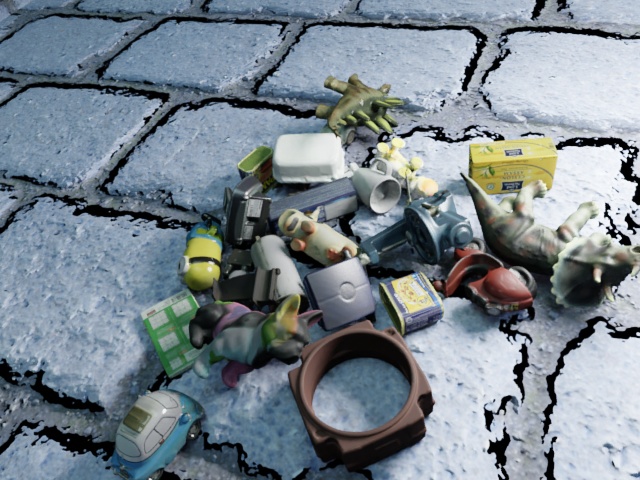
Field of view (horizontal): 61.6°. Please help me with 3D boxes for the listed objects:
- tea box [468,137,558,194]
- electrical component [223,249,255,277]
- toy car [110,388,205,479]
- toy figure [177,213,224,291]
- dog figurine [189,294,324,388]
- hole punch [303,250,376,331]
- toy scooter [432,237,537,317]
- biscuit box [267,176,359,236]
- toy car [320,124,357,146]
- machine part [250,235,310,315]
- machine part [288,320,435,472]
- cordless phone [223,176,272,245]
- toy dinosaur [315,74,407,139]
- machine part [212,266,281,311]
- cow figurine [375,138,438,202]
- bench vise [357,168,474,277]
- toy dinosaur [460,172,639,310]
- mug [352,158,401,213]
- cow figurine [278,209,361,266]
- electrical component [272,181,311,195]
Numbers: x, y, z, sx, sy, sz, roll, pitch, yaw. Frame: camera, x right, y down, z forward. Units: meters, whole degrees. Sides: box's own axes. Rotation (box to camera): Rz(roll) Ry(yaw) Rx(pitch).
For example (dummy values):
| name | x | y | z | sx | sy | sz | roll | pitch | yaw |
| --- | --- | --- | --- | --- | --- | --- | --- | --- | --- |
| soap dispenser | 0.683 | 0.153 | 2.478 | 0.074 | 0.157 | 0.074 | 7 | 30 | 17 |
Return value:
| name | x | y | z | sx | sy | sz | roll | pitch | yaw |
| --- | --- | --- | --- | --- | --- | --- | --- | --- | --- |
| tea box | 0.404 | -0.155 | 1.140 | 0.170 | 0.098 | 0.068 | -5 | 46 | 10 |
| electrical component | -0.165 | 0.042 | 1.139 | 0.063 | 0.021 | 0.094 | 7 | 50 | 20 |
| toy car | -0.274 | 0.302 | 0.865 | 0.109 | 0.102 | 0.162 | 18 | 52 | 29 |
| toy figure | -0.244 | 0.024 | 1.136 | 0.089 | 0.082 | 0.180 | -3 | 44 | 13 |
| dog figurine | -0.107 | 0.147 | 0.918 | 0.219 | 0.108 | 0.192 | -33 | 44 | 13 |
| hole punch | 0.035 | 0.096 | 0.960 | 0.116 | 0.092 | 0.142 | -21 | 84 | 0 |
| toy scooter | 0.285 | 0.077 | 0.966 | 0.135 | 0.075 | 0.184 | -30 | 45 | -15 |
| biscuit box | -0.020 | -0.072 | 1.187 | 0.203 | 0.059 | 0.063 | -18 | 47 | -5 |
| toy car | 0.015 | -0.237 | 1.336 | 0.074 | 0.056 | 0.202 | 24 | 57 | 31 |
| machine part | -0.081 | 0.071 | 1.055 | 0.079 | 0.079 | 0.243 | -21 | 46 | -7 |
| machine part | 0.063 | 0.240 | 0.856 | 0.201 | 0.087 | 0.202 | -22 | 45 | -7 |
| cordless phone | -0.179 | -0.090 | 1.187 | 0.089 | 0.146 | 0.184 | -1 | 35 | -23 |
| toy dinosaur | 0.096 | -0.326 | 1.314 | 0.199 | 0.105 | 0.471 | 23 | 35 | 20 |
| machine part | -0.140 | 0.093 | 1.000 | 0.139 | 0.039 | 0.084 | -8 | 63 | 23 |
| cow figurine | 0.188 | -0.139 | 1.191 | 0.068 | 0.098 | 0.167 | -28 | 66 | -20 |
| bench vise | 0.172 | -0.017 | 1.043 | 0.241 | 0.128 | 0.224 | -26 | 34 | -9 |
| toy dinosaur | 0.393 | -0.003 | 0.994 | 0.405 | 0.131 | 0.192 | 25 | 56 | 38 |
| mug | 0.117 | -0.128 | 1.179 | 0.081 | 0.109 | 0.107 | -7 | 30 | -30 |
| cow figurine | -0.002 | -0.003 | 1.089 | 0.195 | 0.127 | 0.085 | 33 | 103 | 20 |
| electrical component | -0.065 | -0.135 | 1.271 | 0.102 | 0.045 | 0.078 | 21 | 27 | 26 |
